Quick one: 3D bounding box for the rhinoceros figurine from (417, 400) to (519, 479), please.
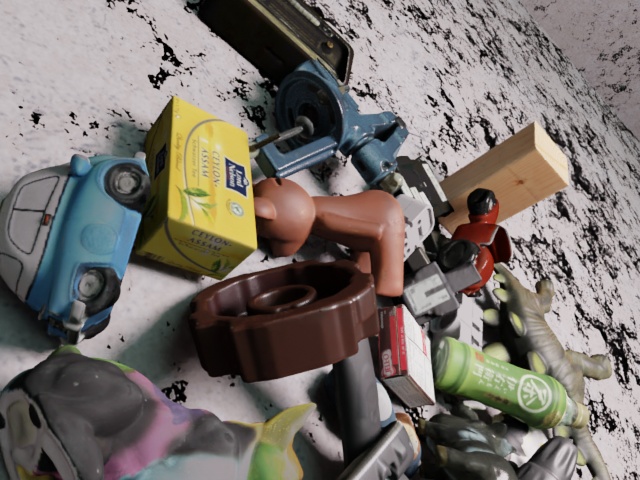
[{"bbox_3d":[0.167,0.236,0.608,0.190,0.112,0.073,-36,120,-85],"label":"rhinoceros figurine"}]

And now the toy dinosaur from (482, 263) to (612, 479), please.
[{"bbox_3d":[0.357,0.209,0.846,0.198,0.105,0.471,-6,59,-39],"label":"toy dinosaur"}]

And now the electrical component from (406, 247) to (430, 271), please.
[{"bbox_3d":[0.139,0.040,0.787,0.102,0.045,0.078,59,11,0],"label":"electrical component"}]

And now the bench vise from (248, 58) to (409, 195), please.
[{"bbox_3d":[0.000,-0.128,0.701,0.240,0.129,0.223,-31,92,-40],"label":"bench vise"}]

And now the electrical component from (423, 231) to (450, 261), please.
[{"bbox_3d":[0.192,0.016,0.871,0.094,0.021,0.063,7,59,-42],"label":"electrical component"}]

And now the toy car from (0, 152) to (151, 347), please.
[{"bbox_3d":[-0.202,-0.002,0.430,0.103,0.109,0.161,18,59,-18],"label":"toy car"}]

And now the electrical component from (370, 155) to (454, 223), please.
[{"bbox_3d":[0.139,-0.074,0.852,0.134,0.058,0.115,-12,71,-48],"label":"electrical component"}]

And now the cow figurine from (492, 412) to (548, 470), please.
[{"bbox_3d":[0.245,0.286,0.699,0.167,0.068,0.098,-12,67,-52],"label":"cow figurine"}]

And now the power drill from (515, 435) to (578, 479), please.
[{"bbox_3d":[0.257,0.349,0.554,0.232,0.086,0.207,-34,66,-18],"label":"power drill"}]

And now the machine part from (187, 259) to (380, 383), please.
[{"bbox_3d":[-0.032,0.067,0.489,0.179,0.180,0.056,-26,108,-51],"label":"machine part"}]

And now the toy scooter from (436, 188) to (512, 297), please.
[{"bbox_3d":[0.252,0.022,0.846,0.135,0.075,0.184,52,56,-38],"label":"toy scooter"}]

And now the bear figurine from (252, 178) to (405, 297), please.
[{"bbox_3d":[-0.001,-0.006,0.637,0.196,0.120,0.131,-1,107,-18],"label":"bear figurine"}]

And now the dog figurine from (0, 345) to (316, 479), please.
[{"bbox_3d":[-0.104,0.155,0.413,0.219,0.108,0.191,-10,68,-53],"label":"dog figurine"}]

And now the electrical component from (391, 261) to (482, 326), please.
[{"bbox_3d":[0.153,0.067,0.725,0.119,0.047,0.075,-28,81,-10],"label":"electrical component"}]

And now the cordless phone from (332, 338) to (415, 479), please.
[{"bbox_3d":[0.023,0.181,0.480,0.146,0.089,0.184,-23,108,-51],"label":"cordless phone"}]

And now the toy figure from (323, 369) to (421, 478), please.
[{"bbox_3d":[0.064,0.201,0.588,0.064,0.058,0.154,-41,98,-12],"label":"toy figure"}]

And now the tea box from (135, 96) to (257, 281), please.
[{"bbox_3d":[-0.125,-0.054,0.548,0.098,0.068,0.170,21,42,-36],"label":"tea box"}]

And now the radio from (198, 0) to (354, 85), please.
[{"bbox_3d":[-0.055,-0.308,0.806,0.229,0.073,0.131,37,43,-22],"label":"radio"}]
